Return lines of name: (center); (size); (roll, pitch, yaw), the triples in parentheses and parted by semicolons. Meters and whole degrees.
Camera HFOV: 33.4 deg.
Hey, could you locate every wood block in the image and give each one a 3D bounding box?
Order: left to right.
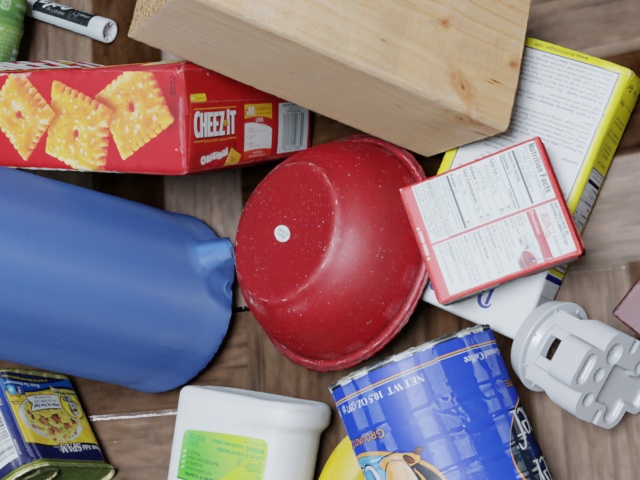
wood block: (0.008, -0.130, 0.615); (0.091, 0.205, 0.090); (-15, 59, 62)

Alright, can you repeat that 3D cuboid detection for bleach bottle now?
bleach bottle: (-0.059, 0.226, 0.695); (0.103, 0.068, 0.251); (5, 85, 28)

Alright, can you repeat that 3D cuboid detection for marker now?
marker: (-0.216, -0.185, 0.873); (0.121, 0.020, 0.020); (22, 90, 28)

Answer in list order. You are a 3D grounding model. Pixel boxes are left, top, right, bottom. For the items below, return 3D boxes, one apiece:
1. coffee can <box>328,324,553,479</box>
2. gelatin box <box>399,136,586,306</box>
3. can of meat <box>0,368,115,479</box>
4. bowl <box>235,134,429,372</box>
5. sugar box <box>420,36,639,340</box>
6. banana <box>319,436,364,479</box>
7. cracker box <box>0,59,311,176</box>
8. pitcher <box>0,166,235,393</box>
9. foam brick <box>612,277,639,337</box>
coffee can: (0.077, 0.132, 0.612); (0.103, 0.102, 0.140); (-26, 77, 20)
gelatin box: (0.100, -0.010, 0.622); (0.089, 0.030, 0.073); (-21, 79, 11)
can of meat: (-0.205, 0.141, 0.760); (0.057, 0.102, 0.084); (-38, 64, 15)
bowl: (-0.005, 0.001, 0.688); (0.162, 0.055, 0.162); (-18, 64, 40)
sugar box: (0.122, -0.033, 0.664); (0.093, 0.048, 0.176); (24, 95, 28)
banana: (0.022, 0.196, 0.674); (0.070, 0.037, 0.198); (11, 85, 28)
cracker box: (-0.135, -0.088, 0.728); (0.214, 0.164, 0.072); (5, 101, 27)
pitcher: (-0.185, 0.027, 0.692); (0.145, 0.242, 0.149); (24, 92, 36)
foam brick: (0.205, 0.041, 0.591); (0.053, 0.078, 0.051); (42, 101, 26)
